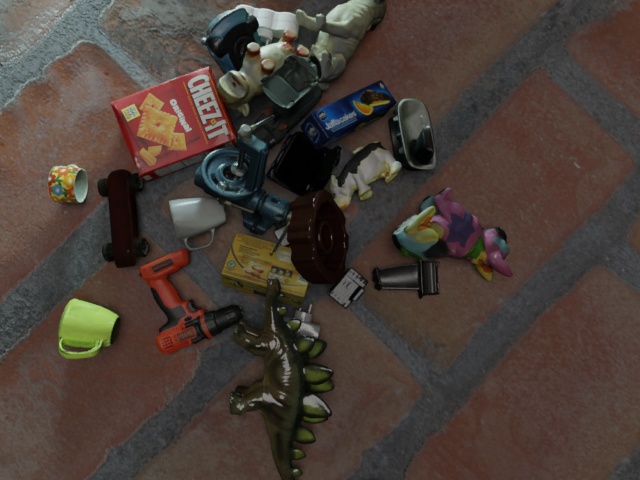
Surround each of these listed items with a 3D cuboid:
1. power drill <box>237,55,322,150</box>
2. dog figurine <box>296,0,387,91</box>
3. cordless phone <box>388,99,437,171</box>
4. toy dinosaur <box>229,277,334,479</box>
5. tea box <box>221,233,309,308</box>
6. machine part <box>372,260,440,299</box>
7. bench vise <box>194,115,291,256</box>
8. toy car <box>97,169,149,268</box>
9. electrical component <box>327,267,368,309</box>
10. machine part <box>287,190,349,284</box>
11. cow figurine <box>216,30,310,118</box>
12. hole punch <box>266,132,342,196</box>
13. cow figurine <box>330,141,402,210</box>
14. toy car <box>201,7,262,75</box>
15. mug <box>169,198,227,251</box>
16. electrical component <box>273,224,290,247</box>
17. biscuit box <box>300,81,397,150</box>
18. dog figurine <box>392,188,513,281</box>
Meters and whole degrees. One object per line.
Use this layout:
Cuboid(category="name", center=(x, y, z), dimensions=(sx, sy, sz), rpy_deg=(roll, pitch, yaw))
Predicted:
Cuboid(category="power drill", center=(-0.078, -0.247, 1.035), dimensions=(0.086, 0.207, 0.232), rpy_deg=(43, 75, 6))
Cuboid(category="dog figurine", center=(0.060, -0.414, 1.114), dimensions=(0.190, 0.172, 0.121), rpy_deg=(-23, 48, -26))
Cuboid(category="cordless phone", center=(0.189, -0.214, 1.047), dimensions=(0.089, 0.184, 0.146), rpy_deg=(-9, 87, 4))
Cuboid(category="toy dinosaur", center=(-0.073, 0.298, 1.039), dimensions=(0.199, 0.105, 0.470), rpy_deg=(2, 103, 3))
Cuboid(category="tea box", center=(-0.102, 0.061, 1.070), dimensions=(0.170, 0.068, 0.098), rpy_deg=(17, 62, 2))
Cuboid(category="machine part", center=(0.177, 0.079, 1.101), dimensions=(0.139, 0.039, 0.084), rpy_deg=(1, 91, -2))
Cuboid(category="bench vise", center=(-0.129, -0.111, 0.996), dimensions=(0.224, 0.240, 0.129), rpy_deg=(35, 55, 9))
Cuboid(category="toy car", center=(-0.399, -0.044, 1.095), dimensions=(0.089, 0.053, 0.202), rpy_deg=(-9, 84, 6))
Cuboid(category="electrical component", center=(0.055, 0.096, 1.058), dimensions=(0.048, 0.119, 0.075), rpy_deg=(39, 89, 1))
Cuboid(category="machine part", center=(-0.002, -0.003, 1.019), dimensions=(0.056, 0.179, 0.179), rpy_deg=(-7, 86, 26))
Cuboid(category="cow figurine", center=(-0.121, -0.319, 1.047), dimensions=(0.085, 0.127, 0.195), rpy_deg=(48, 57, 8))
Cuboid(category="hole punch", center=(-0.038, -0.150, 1.099), dimensions=(0.115, 0.092, 0.142), rpy_deg=(31, 83, -22))
Cuboid(category="cow figurine", center=(0.074, -0.130, 1.098), dimensions=(0.167, 0.068, 0.098), rpy_deg=(-34, 81, -6))
Cuboid(category="toy car", center=(-0.175, -0.393, 1.091), dimensions=(0.109, 0.161, 0.103), rpy_deg=(-41, 52, -10))
Cuboid(category="mug", center=(-0.241, -0.038, 1.083), dimensions=(0.107, 0.081, 0.109), rpy_deg=(-14, 80, -12))
Cuboid(category="electrical component", center=(-0.060, -0.015, 1.112), dimensions=(0.063, 0.021, 0.094), rpy_deg=(-27, 86, -3))
Cuboid(category="biscuit box", center=(0.058, -0.248, 1.067), dimensions=(0.203, 0.059, 0.063), rpy_deg=(-33, 88, -30))
Cuboid(category="dog figurine", center=(0.274, 0.014, 1.067), dimensions=(0.219, 0.108, 0.191), rpy_deg=(46, 69, -1))
